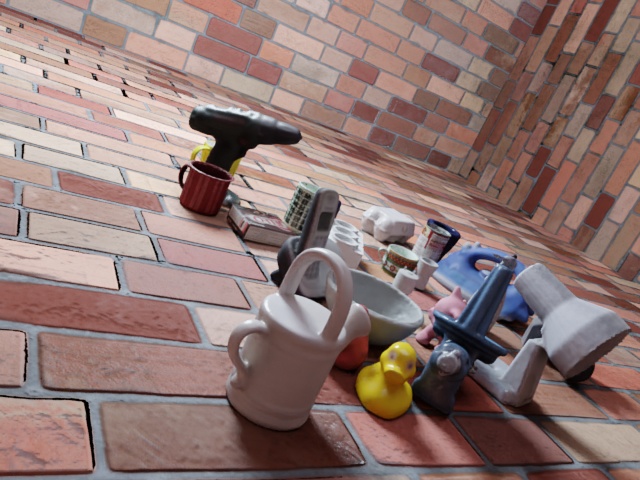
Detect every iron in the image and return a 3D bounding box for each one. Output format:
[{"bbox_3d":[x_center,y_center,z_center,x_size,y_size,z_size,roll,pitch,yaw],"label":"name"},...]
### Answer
[{"bbox_3d":[0.387,0.080,1.322,0.257,0.141,0.119,32,18,22],"label":"iron"}]

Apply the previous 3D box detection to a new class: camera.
[{"bbox_3d":[0.492,0.213,1.141,0.143,0.101,0.137,27,17,9],"label":"camera"}]

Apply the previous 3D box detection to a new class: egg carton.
[{"bbox_3d":[0.182,-0.039,1.517,0.107,0.069,0.151,37,21,35],"label":"egg carton"}]

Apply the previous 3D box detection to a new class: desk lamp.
[{"bbox_3d":[0.345,0.159,0.908,0.118,0.213,0.202,6,25,-46],"label":"desk lamp"}]

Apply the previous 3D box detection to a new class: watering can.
[{"bbox_3d":[-0.018,0.098,0.627,0.100,0.194,0.173,31,18,22],"label":"watering can"}]

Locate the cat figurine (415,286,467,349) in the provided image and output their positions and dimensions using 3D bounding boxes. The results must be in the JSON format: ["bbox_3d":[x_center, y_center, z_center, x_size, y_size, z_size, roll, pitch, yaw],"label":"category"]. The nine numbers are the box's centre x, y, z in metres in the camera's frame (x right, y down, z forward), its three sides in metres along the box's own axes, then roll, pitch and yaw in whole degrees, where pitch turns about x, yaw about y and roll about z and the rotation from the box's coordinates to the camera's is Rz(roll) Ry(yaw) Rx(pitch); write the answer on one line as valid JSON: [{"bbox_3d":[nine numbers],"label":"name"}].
[{"bbox_3d":[0.224,0.134,0.980,0.067,0.118,0.128,32,19,24],"label":"cat figurine"}]

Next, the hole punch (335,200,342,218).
[{"bbox_3d":[-0.006,-0.086,1.364,0.108,0.091,0.101,25,17,0],"label":"hole punch"}]

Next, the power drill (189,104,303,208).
[{"bbox_3d":[-0.177,-0.180,1.208,0.230,0.208,0.075,22,17,-8],"label":"power drill"}]

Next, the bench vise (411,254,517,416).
[{"bbox_3d":[0.224,0.132,0.811,0.121,0.220,0.207,25,17,1],"label":"bench vise"}]

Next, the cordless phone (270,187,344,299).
[{"bbox_3d":[0.009,0.003,0.959,0.094,0.185,0.148,34,19,28],"label":"cordless phone"}]

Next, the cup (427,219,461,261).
[{"bbox_3d":[0.306,0.001,1.525,0.092,0.095,0.117,13,20,-33],"label":"cup"}]

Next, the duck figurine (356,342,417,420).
[{"bbox_3d":[0.097,0.172,0.749,0.077,0.086,0.105,27,17,7],"label":"duck figurine"}]

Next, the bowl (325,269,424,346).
[{"bbox_3d":[0.074,0.116,0.903,0.167,0.075,0.167,23,17,-7],"label":"bowl"}]

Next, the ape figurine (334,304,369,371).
[{"bbox_3d":[0.039,0.128,0.790,0.076,0.092,0.078,32,19,24],"label":"ape figurine"}]

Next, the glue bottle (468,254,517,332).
[{"bbox_3d":[0.346,0.103,1.143,0.078,0.173,0.037,13,20,-33],"label":"glue bottle"}]
